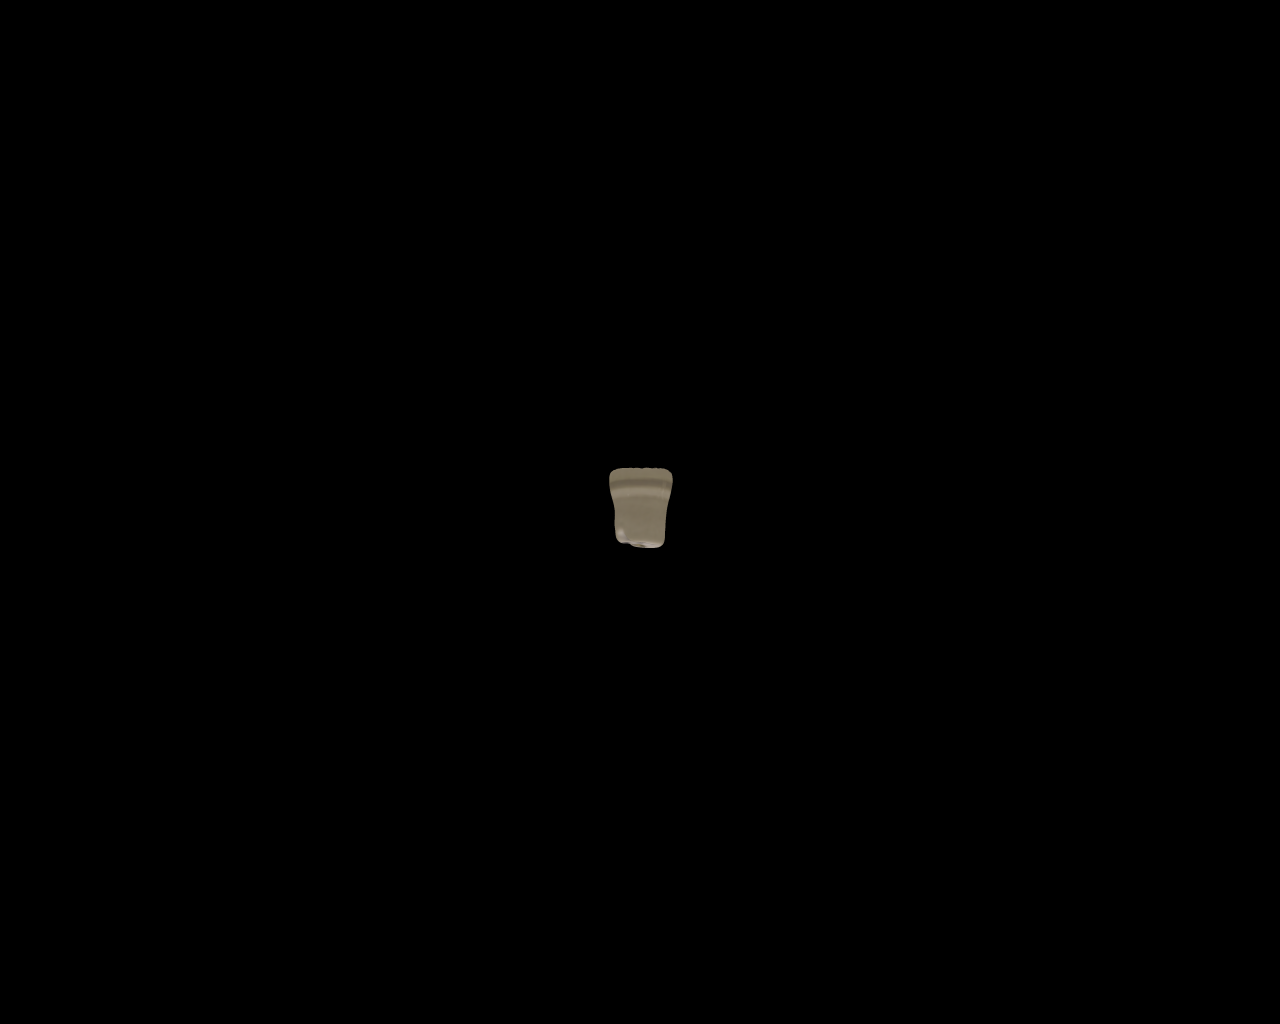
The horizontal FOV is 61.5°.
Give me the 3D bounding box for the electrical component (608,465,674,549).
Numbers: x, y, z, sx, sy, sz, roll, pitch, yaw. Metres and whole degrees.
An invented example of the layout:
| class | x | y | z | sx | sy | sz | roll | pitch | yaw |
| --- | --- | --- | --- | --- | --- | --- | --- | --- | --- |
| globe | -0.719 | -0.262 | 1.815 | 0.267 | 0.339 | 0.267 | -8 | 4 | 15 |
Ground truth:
| class | x | y | z | sx | sy | sz | roll | pitch | yaw |
| --- | --- | --- | --- | --- | --- | --- | --- | --- | --- |
| electrical component | 0.001 | -0.003 | 0.650 | 0.040 | 0.046 | 0.040 | 0 | -9 | 0 |
